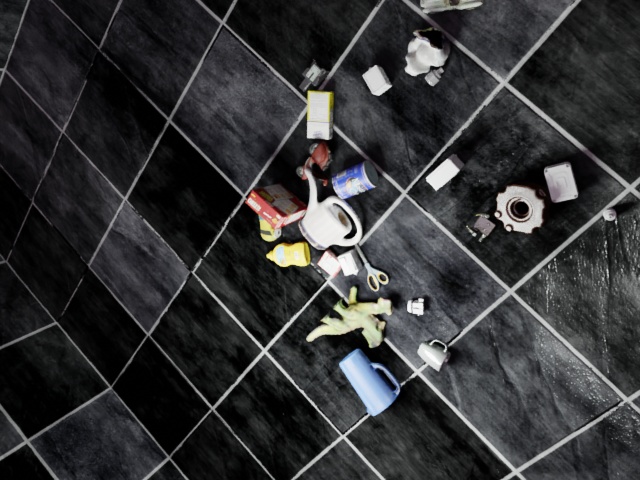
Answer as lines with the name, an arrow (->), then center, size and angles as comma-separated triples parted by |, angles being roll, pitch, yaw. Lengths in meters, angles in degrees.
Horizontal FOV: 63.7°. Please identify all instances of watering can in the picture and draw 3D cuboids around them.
watering can -> 0.006, -0.099, 1.976 | 0.221, 0.106, 0.346 | -38, 100, 28

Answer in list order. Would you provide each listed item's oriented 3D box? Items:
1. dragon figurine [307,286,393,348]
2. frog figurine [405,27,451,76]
dragon figurine -> 0.140, 0.341, 2.039 | 0.243, 0.124, 0.403 | 40, 121, 4
frog figurine -> 0.354, -0.615, 1.708 | 0.138, 0.125, 0.156 | 27, 150, 9
